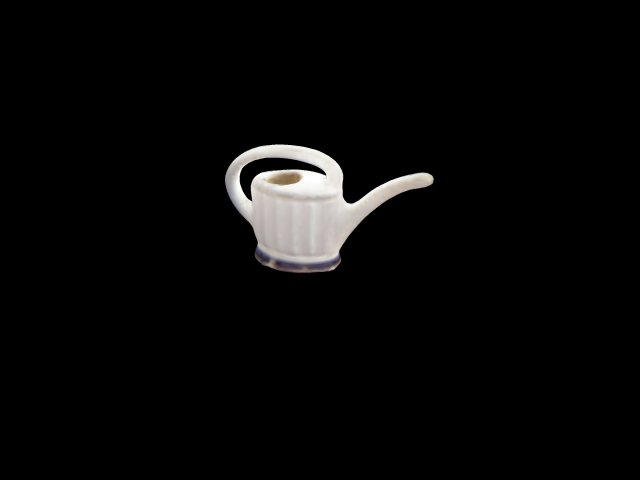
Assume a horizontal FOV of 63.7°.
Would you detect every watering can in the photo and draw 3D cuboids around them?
[{"bbox_3d":[0.003,-0.043,0.850,0.348,0.219,0.106,10,31,17],"label":"watering can"}]
